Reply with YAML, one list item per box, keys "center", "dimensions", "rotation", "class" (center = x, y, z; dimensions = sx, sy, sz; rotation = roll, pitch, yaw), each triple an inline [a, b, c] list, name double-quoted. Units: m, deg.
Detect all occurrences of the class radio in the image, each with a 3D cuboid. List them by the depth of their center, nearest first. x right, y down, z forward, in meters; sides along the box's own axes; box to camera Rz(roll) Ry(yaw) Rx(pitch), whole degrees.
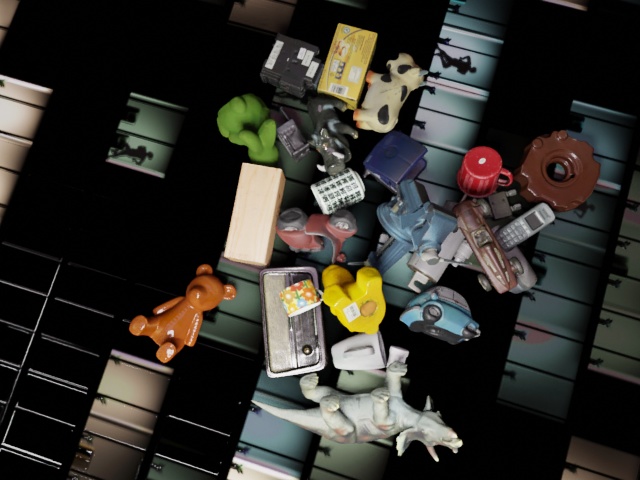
- center: [-0.055, 0.172, 1.152]
  dimensions: [0.131, 0.073, 0.229]
  rotation: [-6, 81, 1]
  class: "radio"

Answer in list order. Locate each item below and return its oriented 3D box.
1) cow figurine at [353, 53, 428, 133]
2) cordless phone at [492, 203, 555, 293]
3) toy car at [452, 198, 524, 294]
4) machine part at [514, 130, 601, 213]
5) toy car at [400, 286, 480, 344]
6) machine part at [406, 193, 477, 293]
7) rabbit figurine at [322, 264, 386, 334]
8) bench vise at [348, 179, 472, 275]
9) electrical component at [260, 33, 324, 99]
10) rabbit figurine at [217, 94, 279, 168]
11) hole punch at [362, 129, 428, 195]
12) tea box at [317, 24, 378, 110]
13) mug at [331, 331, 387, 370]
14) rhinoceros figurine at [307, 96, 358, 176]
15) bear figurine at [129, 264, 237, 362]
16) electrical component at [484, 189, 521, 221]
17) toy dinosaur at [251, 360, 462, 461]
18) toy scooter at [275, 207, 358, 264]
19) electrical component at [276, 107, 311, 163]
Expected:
- center: [0.164, -0.334, 1.214]
  dimensions: [0.127, 0.085, 0.195]
  rotation: [19, 80, 11]
  class: "cow figurine"
- center: [0.443, 0.016, 1.152]
  dimensions: [0.184, 0.088, 0.146]
  rotation: [-32, 81, -7]
  class: "cordless phone"
- center: [0.333, 0.010, 1.085]
  dimensions: [0.089, 0.053, 0.202]
  rotation: [-27, 78, 5]
  class: "toy car"
- center: [0.524, -0.151, 1.184]
  dimensions: [0.179, 0.056, 0.179]
  rotation: [0, 83, 2]
  class: "machine part"
- center: [0.258, 0.149, 1.130]
  dimensions: [0.162, 0.109, 0.103]
  rotation: [19, 65, -3]
  class: "toy car"
- center: [0.262, 0.003, 1.162]
  dimensions: [0.079, 0.079, 0.243]
  rotation: [33, 85, 7]
  class: "machine part"
- center: [0.068, 0.112, 1.127]
  dimensions: [0.122, 0.173, 0.162]
  rotation: [-40, 125, -7]
  class: "rabbit figurine"
- center: [0.173, -0.001, 1.108]
  dimensions: [0.129, 0.240, 0.224]
  rotation: [10, 45, -35]
  class: "bench vise"
- center: [-0.058, -0.400, 1.247]
  dimensions: [0.134, 0.058, 0.115]
  rotation: [24, 85, 6]
  class: "electrical component"
- center: [-0.138, -0.235, 1.193]
  dimensions: [0.121, 0.159, 0.170]
  rotation: [-30, 97, -12]
  class: "rabbit figurine"
- center: [0.168, -0.177, 1.190]
  dimensions: [0.116, 0.092, 0.142]
  rotation: [40, 89, 11]
  class: "hole punch"
- center: [0.063, -0.396, 1.235]
  dimensions: [0.098, 0.068, 0.169]
  rotation: [18, 82, 5]
  class: "tea box"
- center: [0.078, 0.238, 1.125]
  dimensions: [0.107, 0.109, 0.080]
  rotation: [-15, 86, 13]
  class: "mug"
- center: [0.023, -0.232, 1.179]
  dimensions: [0.073, 0.112, 0.190]
  rotation: [-28, 67, 38]
  class: "rhinoceros figurine"
- center: [-0.282, 0.148, 1.142]
  dimensions: [0.120, 0.132, 0.196]
  rotation: [44, 92, 7]
  class: "bear figurine"
- center: [0.397, -0.078, 1.196]
  dimensions: [0.094, 0.021, 0.063]
  rotation: [-16, 81, 1]
  class: "electrical component"
- center: [0.079, 0.361, 1.095]
  dimensions: [0.405, 0.131, 0.192]
  rotation: [-7, 116, 16]
  class: "toy dinosaur"
- center: [-0.002, -0.004, 1.167]
  dimensions: [0.184, 0.135, 0.075]
  rotation: [0, 42, 19]
  class: "toy scooter"
- center: [-0.070, -0.240, 1.215]
  dimensions: [0.048, 0.075, 0.119]
  rotation: [-35, 86, -3]
  class: "electrical component"
